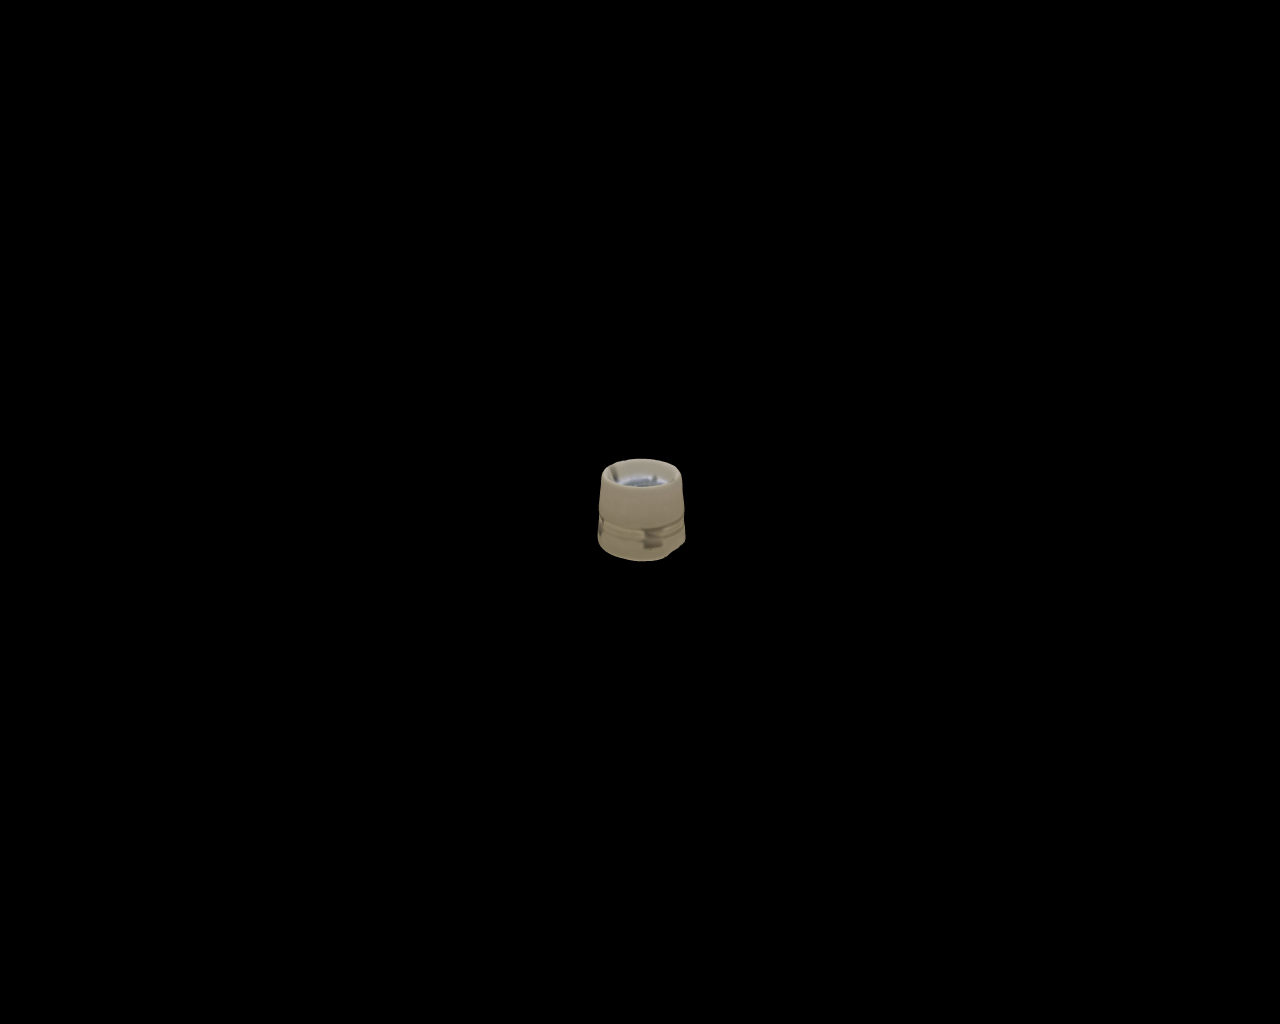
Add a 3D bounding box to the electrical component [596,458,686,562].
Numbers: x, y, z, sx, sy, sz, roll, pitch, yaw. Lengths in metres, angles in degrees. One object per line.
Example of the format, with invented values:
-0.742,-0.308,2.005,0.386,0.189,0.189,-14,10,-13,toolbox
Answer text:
0.001,-0.003,0.650,0.055,0.047,0.055,0,24,0,electrical component
